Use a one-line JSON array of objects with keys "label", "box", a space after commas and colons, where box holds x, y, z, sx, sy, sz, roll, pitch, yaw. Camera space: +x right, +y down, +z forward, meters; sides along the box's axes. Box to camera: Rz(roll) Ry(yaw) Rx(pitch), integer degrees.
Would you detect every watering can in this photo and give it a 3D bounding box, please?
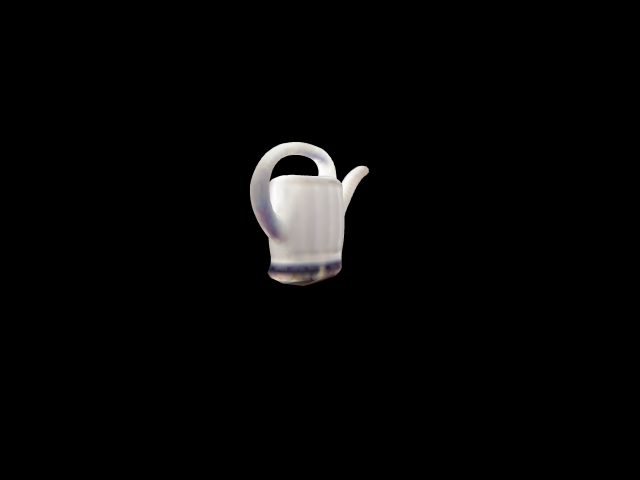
[{"label": "watering can", "box": [0.003, -0.043, 0.850, 0.104, 0.224, 0.348, 0, 2, 32]}]
